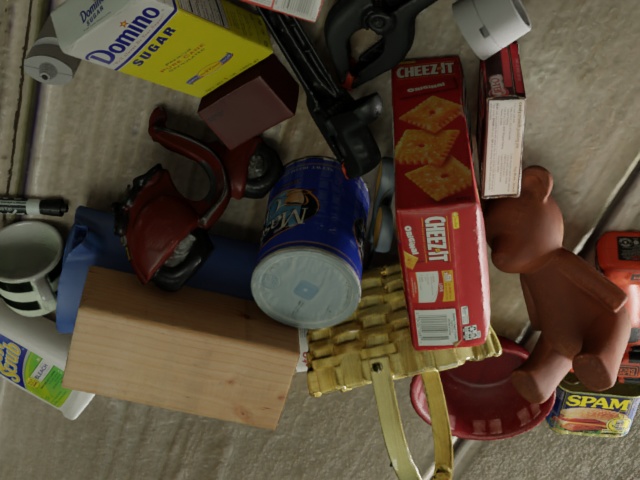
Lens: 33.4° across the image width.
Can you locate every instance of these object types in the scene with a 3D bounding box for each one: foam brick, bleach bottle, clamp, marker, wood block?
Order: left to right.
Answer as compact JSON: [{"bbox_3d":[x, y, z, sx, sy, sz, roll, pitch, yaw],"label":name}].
[{"bbox_3d":[-0.373,0.114,1.240,0.250,0.068,0.103,29,129,-15],"label":"bleach bottle"},{"bbox_3d":[-0.325,-0.036,1.126,0.121,0.020,0.020,2,132,5],"label":"marker"},{"bbox_3d":[-0.131,0.102,1.017,0.206,0.091,0.090,13,113,-10],"label":"wood block"},{"bbox_3d":[-0.065,-0.130,0.985,0.078,0.051,0.053,-25,123,27],"label":"foam brick"},{"bbox_3d":[0.019,-0.110,0.940,0.036,0.165,0.210,-35,144,-6],"label":"clamp"},{"bbox_3d":[0.044,-0.204,0.913,0.120,0.039,0.172,28,130,-12],"label":"clamp"}]

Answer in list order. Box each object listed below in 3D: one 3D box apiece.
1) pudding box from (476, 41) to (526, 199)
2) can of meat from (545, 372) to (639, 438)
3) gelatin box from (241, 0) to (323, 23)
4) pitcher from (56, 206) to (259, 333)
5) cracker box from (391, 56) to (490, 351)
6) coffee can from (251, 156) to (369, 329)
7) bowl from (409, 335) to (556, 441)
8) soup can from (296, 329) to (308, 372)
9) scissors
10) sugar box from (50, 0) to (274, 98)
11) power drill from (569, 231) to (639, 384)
[{"bbox_3d":[0.160,-0.107,0.949,0.039,0.090,0.113,-1,132,7],"label":"pudding box"},{"bbox_3d":[0.309,0.177,1.208,0.102,0.057,0.084,5,135,4],"label":"can of meat"},{"bbox_3d":[-0.038,-0.222,0.884,0.089,0.073,0.030,16,131,-6],"label":"gelatin box"},{"bbox_3d":[-0.147,0.052,1.118,0.242,0.149,0.145,9,104,-5],"label":"pitcher"},{"bbox_3d":[0.105,-0.036,0.937,0.072,0.213,0.164,-5,131,8],"label":"cracker box"},{"bbox_3d":[-0.007,0.001,1.035,0.103,0.140,0.103,4,132,4],"label":"coffee can"},{"bbox_3d":[0.183,0.156,1.206,0.162,0.055,0.162,4,132,4],"label":"bowl"},{"bbox_3d":[-0.035,0.114,1.189,0.102,0.068,0.068,-7,130,13],"label":"soup can"},{"bbox_3d":[0.056,0.004,1.041,0.016,0.096,0.202,4,141,-2],"label":"scissors"},{"bbox_3d":[-0.128,-0.173,0.896,0.093,0.048,0.175,-28,163,28],"label":"sugar box"},{"bbox_3d":[0.348,0.077,1.112,0.184,0.057,0.188,1,132,7],"label":"power drill"}]
